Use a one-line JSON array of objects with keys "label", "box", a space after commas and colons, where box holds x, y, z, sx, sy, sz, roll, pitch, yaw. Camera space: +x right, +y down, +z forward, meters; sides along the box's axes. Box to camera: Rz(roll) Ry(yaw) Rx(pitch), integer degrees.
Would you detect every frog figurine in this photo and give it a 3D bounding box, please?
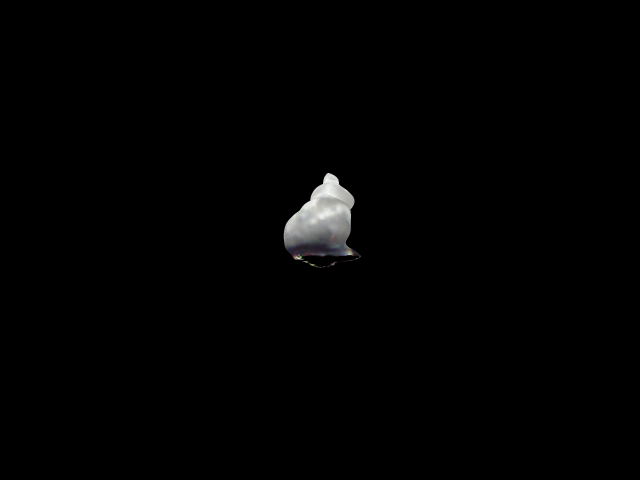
[{"label": "frog figurine", "box": [0.003, -0.043, 0.850, 0.122, 0.162, 0.135, 5, -18, -16]}]
